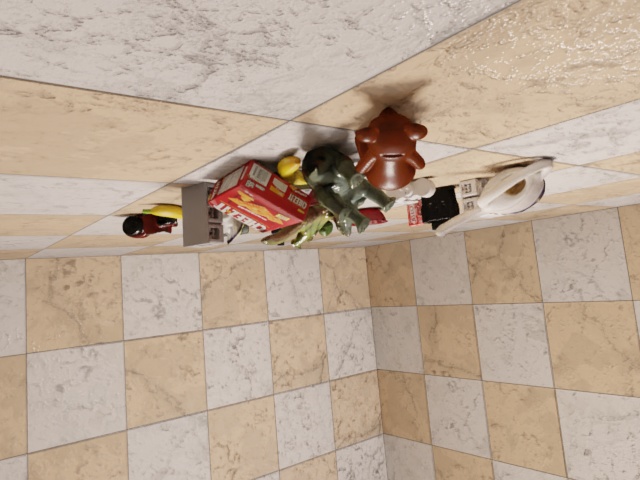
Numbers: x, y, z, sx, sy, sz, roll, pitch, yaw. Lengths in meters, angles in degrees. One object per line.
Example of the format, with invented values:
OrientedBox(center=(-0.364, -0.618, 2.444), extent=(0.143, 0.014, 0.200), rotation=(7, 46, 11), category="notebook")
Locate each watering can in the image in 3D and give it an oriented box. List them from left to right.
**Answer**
OrientedBox(center=(0.492, -0.112, 1.428), extent=(0.343, 0.105, 0.224), rotation=(-37, 158, 29), category="watering can")

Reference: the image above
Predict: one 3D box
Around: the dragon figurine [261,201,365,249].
OrientedBox(center=(0.004, -0.071, 1.415), extent=(0.241, 0.122, 0.414), rotation=(-27, -176, 17), category="dragon figurine")

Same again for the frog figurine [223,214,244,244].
OrientedBox(center=(-0.317, -0.072, 1.606), extent=(0.158, 0.124, 0.137), rotation=(35, 170, -16), category="frog figurine")
